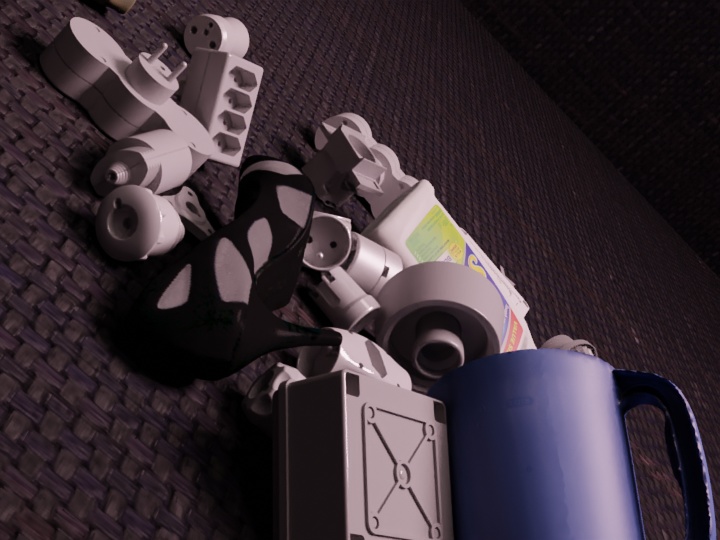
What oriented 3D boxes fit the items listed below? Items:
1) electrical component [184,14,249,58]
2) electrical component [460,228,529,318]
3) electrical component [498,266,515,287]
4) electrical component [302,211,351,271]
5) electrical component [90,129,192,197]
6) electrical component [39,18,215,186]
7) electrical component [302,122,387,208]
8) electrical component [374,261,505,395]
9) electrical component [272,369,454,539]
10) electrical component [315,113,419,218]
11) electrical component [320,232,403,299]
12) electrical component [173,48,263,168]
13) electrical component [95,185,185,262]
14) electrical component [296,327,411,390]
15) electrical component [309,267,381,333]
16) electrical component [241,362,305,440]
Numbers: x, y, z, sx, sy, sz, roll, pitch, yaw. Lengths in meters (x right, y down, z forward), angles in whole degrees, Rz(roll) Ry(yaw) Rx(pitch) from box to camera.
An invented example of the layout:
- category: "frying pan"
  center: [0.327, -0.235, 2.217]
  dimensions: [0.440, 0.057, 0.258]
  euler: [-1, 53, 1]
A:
- category: "electrical component"
  center: [-0.138, -0.222, 1.033]
  dimensions: [0.045, 0.045, 0.055]
  euler: [51, 21, 6]
- category: "electrical component"
  center: [0.109, 0.021, 1.084]
  dimensions: [0.113, 0.057, 0.078]
  euler: [50, 20, 3]
- category: "electrical component"
  center: [0.133, 0.021, 1.157]
  dimensions: [0.064, 0.042, 0.081]
  euler: [38, 22, -19]
- category: "electrical component"
  center: [-0.050, -0.027, 0.849]
  dimensions: [0.079, 0.044, 0.077]
  euler: [12, 1, -7]
- category: "electrical component"
  center: [-0.151, -0.070, 0.733]
  dimensions: [0.043, 0.043, 0.081]
  euler: [49, 20, -1]
- category: "electrical component"
  center: [-0.159, -0.133, 0.787]
  dimensions: [0.138, 0.074, 0.052]
  euler: [44, 21, -13]
- category: "electrical component"
  center: [-0.017, -0.097, 1.028]
  dimensions: [0.042, 0.064, 0.081]
  euler: [16, 38, -55]
- category: "electrical component"
  center: [0.063, 0.054, 0.865]
  dimensions: [0.108, 0.108, 0.060]
  euler: [41, 27, -20]
- category: "electrical component"
  center: [0.003, 0.123, 0.628]
  dimensions: [0.109, 0.056, 0.108]
  euler: [24, 56, -48]
- category: "electrical component"
  center: [0.008, -0.099, 1.100]
  dimensions: [0.138, 0.052, 0.074]
  euler: [49, 20, 0]
- category: "electrical component"
  center: [0.000, 0.000, 0.904]
  dimensions: [0.047, 0.055, 0.055]
  euler: [31, 26, -32]
- category: "electrical component"
  center: [-0.129, -0.132, 0.862]
  dimensions: [0.076, 0.083, 0.047]
  euler: [16, 2, 31]
- category: "electrical component"
  center: [-0.135, -0.027, 0.689]
  dimensions: [0.048, 0.048, 0.062]
  euler: [54, 14, 15]
- category: "electrical component"
  center: [0.000, 0.088, 0.759]
  dimensions: [0.077, 0.043, 0.079]
  euler: [32, 26, -38]
- category: "electrical component"
  center: [-0.013, 0.025, 0.852]
  dimensions: [0.046, 0.040, 0.040]
  euler: [48, 19, 14]
- category: "electrical component"
  center: [-0.040, 0.091, 0.671]
  dimensions: [0.062, 0.043, 0.043]
  euler: [44, 20, -17]
